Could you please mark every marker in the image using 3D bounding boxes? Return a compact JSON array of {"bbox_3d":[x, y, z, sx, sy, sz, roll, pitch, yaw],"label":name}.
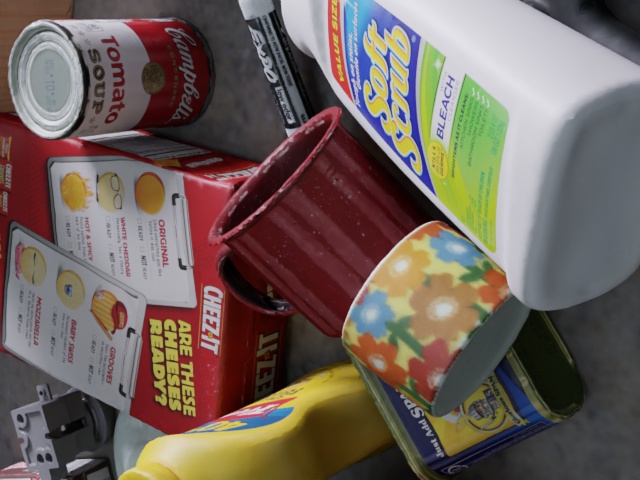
[{"bbox_3d":[-0.026,-0.105,0.580,0.020,0.020,0.121,-5,115,39],"label":"marker"}]

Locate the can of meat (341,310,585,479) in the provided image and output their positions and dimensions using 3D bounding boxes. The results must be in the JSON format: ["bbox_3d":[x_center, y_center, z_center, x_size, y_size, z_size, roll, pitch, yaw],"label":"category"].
[{"bbox_3d":[0.072,0.061,0.540,0.084,0.057,0.102,-36,78,35],"label":"can of meat"}]

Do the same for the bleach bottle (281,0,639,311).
[{"bbox_3d":[0.047,-0.077,0.494,0.251,0.068,0.102,45,143,46],"label":"bleach bottle"}]

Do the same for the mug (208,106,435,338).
[{"bbox_3d":[-0.004,0.001,0.539,0.081,0.093,0.117,44,122,-14],"label":"mug"}]

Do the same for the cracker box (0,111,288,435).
[{"bbox_3d":[-0.118,0.017,0.670,0.214,0.071,0.164,17,111,33],"label":"cracker box"}]

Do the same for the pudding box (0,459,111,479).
[{"bbox_3d":[-0.196,0.213,0.796,0.114,0.039,0.090,-11,93,41],"label":"pudding box"}]

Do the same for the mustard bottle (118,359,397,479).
[{"bbox_3d":[-0.037,0.113,0.549,0.096,0.191,0.058,-19,88,39],"label":"mustard bottle"}]

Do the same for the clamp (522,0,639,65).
[{"bbox_3d":[0.100,-0.088,0.497,0.120,0.039,0.171,-46,65,40],"label":"clamp"}]

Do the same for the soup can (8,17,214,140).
[{"bbox_3d":[-0.121,-0.096,0.626,0.069,0.102,0.068,9,105,36],"label":"soup can"}]

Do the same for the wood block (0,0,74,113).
[{"bbox_3d":[-0.265,-0.122,0.666,0.090,0.205,0.091,23,113,32],"label":"wood block"}]
